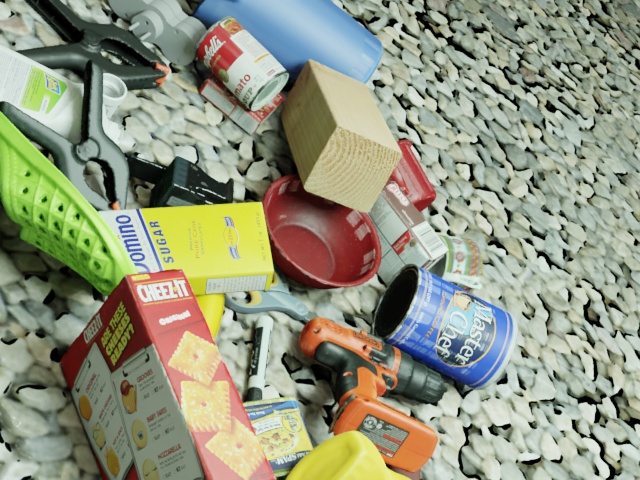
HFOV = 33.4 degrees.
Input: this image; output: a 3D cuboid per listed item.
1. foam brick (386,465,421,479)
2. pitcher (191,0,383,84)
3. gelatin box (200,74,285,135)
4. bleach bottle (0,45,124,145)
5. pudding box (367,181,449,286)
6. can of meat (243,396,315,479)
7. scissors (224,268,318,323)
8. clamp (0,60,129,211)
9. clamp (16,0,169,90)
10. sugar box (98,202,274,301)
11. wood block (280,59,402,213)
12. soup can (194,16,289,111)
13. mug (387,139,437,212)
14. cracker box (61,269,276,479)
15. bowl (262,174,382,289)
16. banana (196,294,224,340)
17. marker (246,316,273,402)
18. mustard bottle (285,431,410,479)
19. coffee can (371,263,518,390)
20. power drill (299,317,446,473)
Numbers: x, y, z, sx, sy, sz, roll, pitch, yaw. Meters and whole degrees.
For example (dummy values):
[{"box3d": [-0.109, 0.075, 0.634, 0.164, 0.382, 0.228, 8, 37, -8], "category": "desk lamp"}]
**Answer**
[{"box3d": [0.060, 0.245, 1.121, 0.078, 0.051, 0.053, 28, 44, -15], "category": "foam brick"}, {"box3d": [-0.041, -0.289, 1.430, 0.242, 0.145, 0.149, 33, 56, -15], "category": "pitcher"}, {"box3d": [-0.100, -0.187, 1.365, 0.089, 0.030, 0.073, 40, 43, -3], "category": "gelatin box"}, {"box3d": [-0.332, -0.151, 1.147, 0.250, 0.068, 0.102, 24, 60, -25], "category": "bleach bottle"}, {"box3d": [0.091, -0.002, 1.311, 0.039, 0.090, 0.113, -24, 73, -43], "category": "pudding box"}, {"box3d": [-0.055, 0.208, 1.065, 0.101, 0.058, 0.084, -1, 56, -37], "category": "can of meat"}, {"box3d": [-0.040, 0.085, 1.203, 0.202, 0.016, 0.096, 44, 44, 3], "category": "scissors"}, {"box3d": [-0.248, -0.104, 1.139, 0.120, 0.039, 0.171, -39, 109, -18], "category": "clamp"}, {"box3d": [-0.282, -0.222, 1.258, 0.209, 0.036, 0.164, 24, 47, -18], "category": "clamp"}, {"box3d": [-0.143, 0.011, 1.124, 0.176, 0.048, 0.093, -3, 56, -15], "category": "sugar box"}, {"box3d": [0.020, -0.131, 1.312, 0.090, 0.090, 0.206, 20, 25, -22], "category": "wood block"}, {"box3d": [-0.096, -0.217, 1.319, 0.102, 0.069, 0.068, 46, 43, 7], "category": "soup can"}, {"box3d": [0.096, -0.073, 1.361, 0.093, 0.117, 0.081, -28, 77, -3], "category": "mug"}, {"box3d": [-0.143, 0.158, 0.962, 0.071, 0.164, 0.214, -6, 61, -41], "category": "cracker box"}, {"box3d": [-0.008, 0.002, 1.261, 0.162, 0.055, 0.162, 20, 45, -22], "category": "bowl"}, {"box3d": [-0.136, 0.075, 1.131, 0.069, 0.037, 0.198, 2, 50, -7], "category": "banana"}, {"box3d": [-0.065, 0.134, 1.142, 0.020, 0.020, 0.121, 23, 46, -19], "category": "marker"}, {"box3d": [0.053, 0.269, 1.055, 0.191, 0.096, 0.058, 47, 7, -37], "category": "mustard bottle"}, {"box3d": [0.146, 0.103, 1.258, 0.140, 0.103, 0.102, 27, 45, -15], "category": "coffee can"}, {"box3d": [0.069, 0.167, 1.139, 0.184, 0.057, 0.187, 24, 17, -16], "category": "power drill"}]
